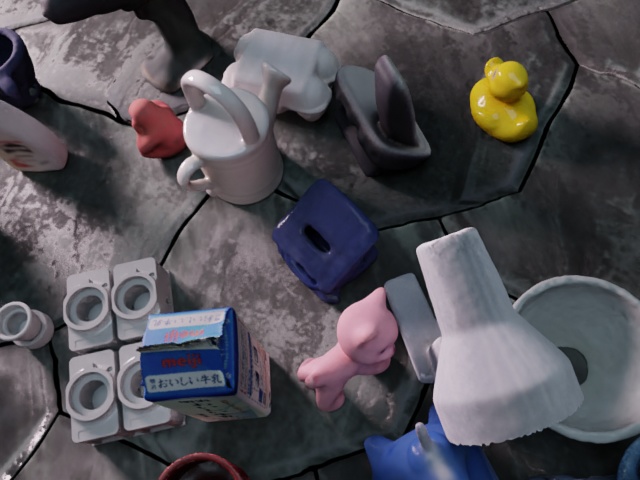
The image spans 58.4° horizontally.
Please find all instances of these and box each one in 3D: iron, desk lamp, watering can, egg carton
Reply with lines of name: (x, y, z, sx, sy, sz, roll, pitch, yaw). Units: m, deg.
iron: (0.139, 0.275, 0.508, 0.118, 0.141, 0.258, -27, 68, -6)
desk lamp: (0.137, 0.089, 0.545, 0.118, 0.214, 0.203, -20, 68, -3)
watering can: (-0.102, -0.133, 0.665, 0.100, 0.194, 0.173, 15, 70, 11)
egg carton: (-0.050, -0.219, 0.763, 0.150, 0.069, 0.107, 13, 70, 10)

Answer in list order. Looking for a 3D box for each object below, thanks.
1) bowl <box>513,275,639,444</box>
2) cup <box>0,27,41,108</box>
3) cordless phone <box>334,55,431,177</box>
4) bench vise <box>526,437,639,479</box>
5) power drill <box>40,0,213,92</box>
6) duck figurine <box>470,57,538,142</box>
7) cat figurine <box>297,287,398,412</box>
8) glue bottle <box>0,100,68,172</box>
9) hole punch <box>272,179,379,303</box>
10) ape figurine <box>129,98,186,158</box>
bowl: (0.265, 0.125, 0.595, 0.167, 0.075, 0.167, -2, 68, 4)
cup: (-0.418, -0.216, 0.777, 0.092, 0.095, 0.117, -36, 69, -10)
cordless phone: (0.072, -0.172, 0.671, 0.094, 0.185, 0.147, -27, 68, -6)
bench vise: (0.273, 0.235, 0.471, 0.207, 0.220, 0.121, -22, 68, -4)
power drill: (-0.217, -0.292, 0.730, 0.075, 0.208, 0.230, 36, 75, 17)
duck figurine: (0.236, -0.181, 0.716, 0.077, 0.086, 0.104, -25, 68, -6)
cat figurine: (0.033, 0.113, 0.595, 0.128, 0.118, 0.067, -39, 70, -11)
glue bottle: (-0.384, -0.140, 0.701, 0.078, 0.173, 0.037, -4, 67, 3)
hole punch: (0.006, 0.002, 0.657, 0.101, 0.091, 0.108, -41, 70, -11)
ape figurine: (-0.214, -0.150, 0.735, 0.076, 0.092, 0.078, 22, 71, 13)
